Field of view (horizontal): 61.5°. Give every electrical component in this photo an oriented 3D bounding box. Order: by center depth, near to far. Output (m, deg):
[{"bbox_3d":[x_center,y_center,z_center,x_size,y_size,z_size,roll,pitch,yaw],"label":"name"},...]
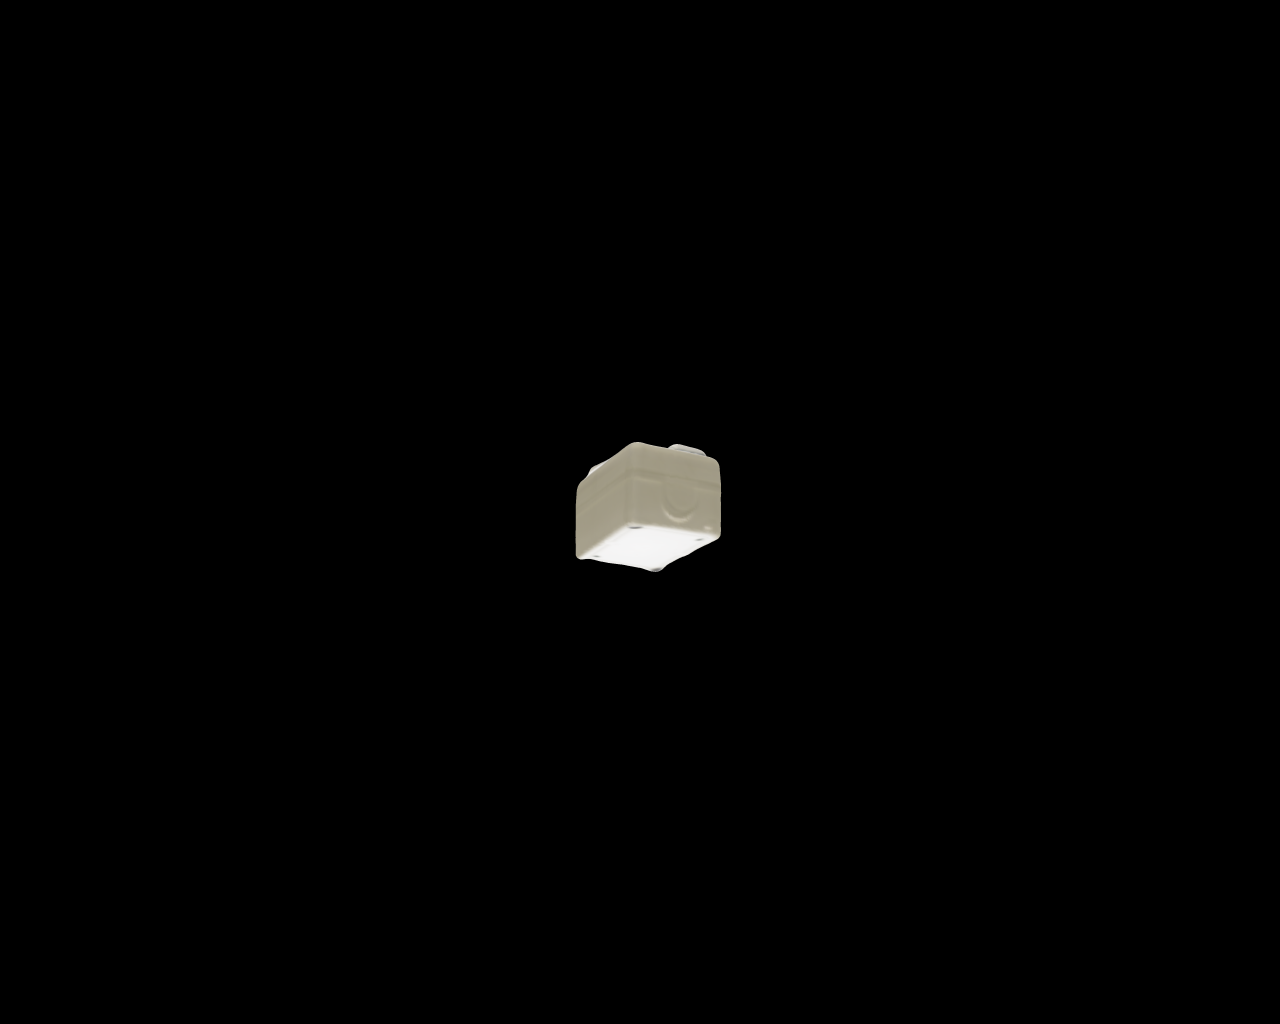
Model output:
[{"bbox_3d":[0.001,-0.003,0.650,0.062,0.061,0.096,10,-22,-26],"label":"electrical component"}]
